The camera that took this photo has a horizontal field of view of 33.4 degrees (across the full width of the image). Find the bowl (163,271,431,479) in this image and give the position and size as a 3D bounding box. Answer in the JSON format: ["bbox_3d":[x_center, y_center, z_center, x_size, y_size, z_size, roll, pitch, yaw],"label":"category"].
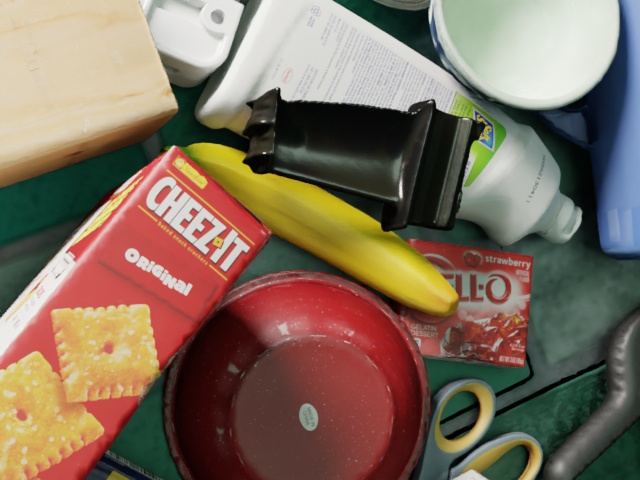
[{"bbox_3d":[-0.008,0.098,0.610,0.162,0.055,0.162,0,89,-9],"label":"bowl"}]

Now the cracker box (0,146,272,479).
[{"bbox_3d":[-0.131,0.065,0.527,0.072,0.164,0.213,42,73,-13],"label":"cracker box"}]

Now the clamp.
[{"bbox_3d":[0.229,0.116,0.717,0.120,0.039,0.171,35,74,-17],"label":"clamp"}]

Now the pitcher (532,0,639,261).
[{"bbox_3d":[0.221,-0.109,0.700,0.144,0.149,0.243,-1,88,-41],"label":"pitcher"}]

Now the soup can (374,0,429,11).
[{"bbox_3d":[0.060,-0.207,0.676,0.068,0.069,0.102,25,77,-16],"label":"soup can"}]

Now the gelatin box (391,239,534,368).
[{"bbox_3d":[0.089,0.041,0.680,0.089,0.030,0.073,9,81,-19],"label":"gelatin box"}]

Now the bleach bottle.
[{"bbox_3d":[0.055,-0.059,0.663,0.250,0.068,0.102,29,78,-17],"label":"bleach bottle"}]

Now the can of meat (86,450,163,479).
[{"bbox_3d":[-0.119,0.168,0.577,0.084,0.058,0.102,33,73,-15],"label":"can of meat"}]

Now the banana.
[{"bbox_3d":[-0.008,-0.009,0.632,0.197,0.069,0.037,26,112,-14],"label":"banana"}]

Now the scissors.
[{"bbox_3d":[0.049,0.153,0.660,0.201,0.016,0.096,-19,94,-21],"label":"scissors"}]

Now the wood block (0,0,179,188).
[{"bbox_3d":[-0.193,-0.069,0.559,0.205,0.091,0.090,-21,92,-21],"label":"wood block"}]

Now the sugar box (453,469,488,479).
[{"bbox_3d":[0.039,0.216,0.625,0.176,0.048,0.093,-22,109,-18],"label":"sugar box"}]
